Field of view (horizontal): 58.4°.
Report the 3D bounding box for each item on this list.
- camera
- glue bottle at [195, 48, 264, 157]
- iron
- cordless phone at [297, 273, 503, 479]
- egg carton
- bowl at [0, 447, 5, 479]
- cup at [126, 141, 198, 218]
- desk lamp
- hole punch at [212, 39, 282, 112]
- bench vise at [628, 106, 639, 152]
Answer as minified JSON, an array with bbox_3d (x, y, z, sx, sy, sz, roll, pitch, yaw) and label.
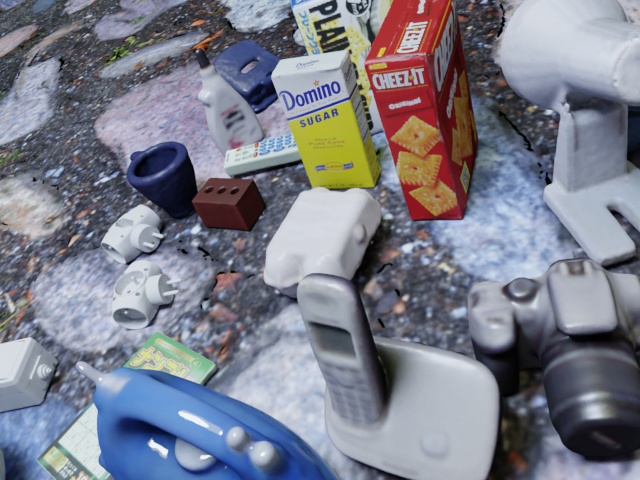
[{"bbox_3d":[0.192,0.090,0.451,0.143,0.101,0.137,-8,43,17],"label":"camera"},{"bbox_3d":[-0.148,-0.210,0.868,0.078,0.173,0.037,-40,44,-18],"label":"glue bottle"},{"bbox_3d":[-0.088,0.167,0.468,0.257,0.142,0.119,8,50,31],"label":"iron"},{"bbox_3d":[0.058,0.103,0.435,0.147,0.185,0.094,4,48,28],"label":"cordless phone"},{"bbox_3d":[0.006,0.002,0.653,0.107,0.070,0.150,5,48,29],"label":"egg carton"},{"bbox_3d":[-0.372,0.258,0.554,0.167,0.075,0.167,-13,42,12],"label":"bowl"},{"bbox_3d":[-0.224,-0.083,0.828,0.117,0.095,0.092,21,58,39],"label":"cup"},{"bbox_3d":[0.269,-0.122,0.553,0.118,0.214,0.203,-20,41,4],"label":"desk lamp"},{"bbox_3d":[-0.118,-0.290,1.001,0.100,0.091,0.109,21,58,39],"label":"hole punch"},{"bbox_3d":[0.379,-0.211,0.591,0.207,0.220,0.121,-30,41,-7],"label":"bench vise"}]
